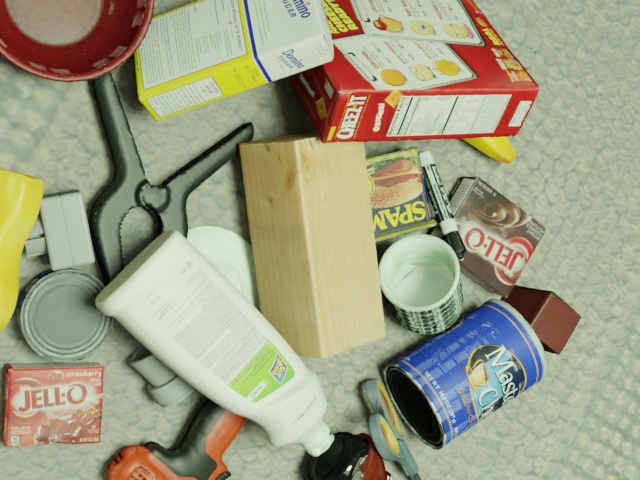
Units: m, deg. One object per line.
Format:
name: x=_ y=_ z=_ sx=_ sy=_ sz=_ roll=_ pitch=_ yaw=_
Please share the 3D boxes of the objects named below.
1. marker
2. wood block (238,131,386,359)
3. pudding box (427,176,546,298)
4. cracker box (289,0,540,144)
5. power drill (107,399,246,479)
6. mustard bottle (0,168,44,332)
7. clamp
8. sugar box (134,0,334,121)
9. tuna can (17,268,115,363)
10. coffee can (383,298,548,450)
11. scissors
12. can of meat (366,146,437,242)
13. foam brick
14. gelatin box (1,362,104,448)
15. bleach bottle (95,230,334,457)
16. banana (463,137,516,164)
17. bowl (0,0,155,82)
marker: x=0.126 y=-0.035 z=1.113 sx=0.020 sy=0.020 sz=0.121 roll=-10 pitch=70 yaw=-23
wood block: x=-0.007 y=0.001 z=1.036 sx=0.090 sy=0.090 sz=0.206 roll=-15 pitch=102 yaw=-40
pudding box: x=0.179 y=-0.004 z=1.156 sx=0.113 sy=0.039 sz=0.090 roll=34 pitch=82 yaw=-21
cracker box: x=0.078 y=-0.169 z=1.033 sx=0.213 sy=0.164 sz=0.072 roll=-5 pitch=137 yaw=-23
power drill: x=-0.087 y=0.221 z=1.049 sx=0.187 sy=0.057 sz=0.184 roll=-48 pitch=110 yaw=-13
mustard bottle: x=-0.305 y=0.029 z=0.925 sx=0.096 sy=0.058 sz=0.191 roll=13 pitch=90 yaw=18
clamp: x=-0.169 y=-0.050 z=1.003 sx=0.164 sy=0.036 sz=0.210 roll=26 pitch=81 yaw=-23
sugar box: x=-0.080 y=-0.178 z=0.961 sx=0.176 sy=0.048 sz=0.093 roll=-15 pitch=60 yaw=9
tuna can: x=-0.235 y=0.068 z=0.985 sx=0.086 sy=0.034 sz=0.086 roll=-2 pitch=95 yaw=-23
coffee can: x=0.152 y=0.140 z=1.121 sx=0.140 sy=0.103 sz=0.103 roll=-30 pitch=105 yaw=-19
scissors: x=0.089 y=0.240 z=1.118 sx=0.016 sy=0.096 sz=0.202 roll=-20 pitch=102 yaw=15
can of meat: x=0.061 y=-0.045 z=1.094 sx=0.102 sy=0.058 sz=0.084 roll=-15 pitch=97 yaw=-22
foam brick: x=0.235 y=0.087 z=1.167 sx=0.053 sy=0.078 sz=0.051 roll=38 pitch=78 yaw=-22
gelatin box: x=-0.247 y=0.152 z=0.989 sx=0.089 sy=0.030 sz=0.073 roll=2 pitch=93 yaw=-24
bleach bottle: x=-0.084 y=0.111 z=0.982 sx=0.102 sy=0.068 sz=0.250 roll=-45 pitch=105 yaw=-14
banana: x=0.122 y=-0.126 z=1.118 sx=0.197 sy=0.037 sz=0.069 roll=8 pitch=73 yaw=-29
bowl: x=-0.232 y=-0.220 z=0.951 sx=0.161 sy=0.055 sz=0.162 roll=-2 pitch=94 yaw=-23
